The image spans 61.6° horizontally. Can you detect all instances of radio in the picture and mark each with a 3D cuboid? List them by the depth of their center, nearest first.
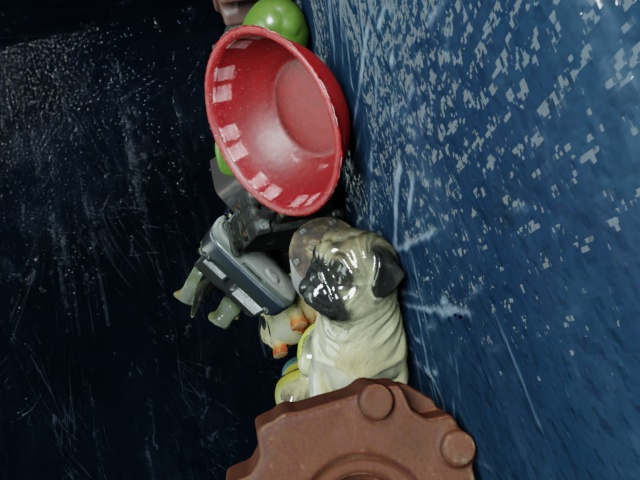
[{"bbox_3d":[-0.078,-0.043,0.869,0.229,0.073,0.131,50,-170,-32],"label":"radio"}]

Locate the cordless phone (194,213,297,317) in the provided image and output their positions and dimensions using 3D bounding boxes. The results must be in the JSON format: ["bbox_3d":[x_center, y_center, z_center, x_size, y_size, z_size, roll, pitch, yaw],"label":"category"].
[{"bbox_3d":[-0.068,0.001,0.739,0.146,0.184,0.089,44,146,-11],"label":"cordless phone"}]

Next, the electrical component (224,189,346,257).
[{"bbox_3d":[-0.040,-0.029,0.624,0.134,0.115,0.058,-36,69,63],"label":"electrical component"}]

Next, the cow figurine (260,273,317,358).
[{"bbox_3d":[-0.052,0.114,0.841,0.194,0.085,0.127,121,140,-52],"label":"cow figurine"}]

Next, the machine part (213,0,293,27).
[{"bbox_3d":[-0.095,-0.346,0.571,0.201,0.087,0.201,-111,9,-51],"label":"machine part"}]

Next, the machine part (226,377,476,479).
[{"bbox_3d":[0.024,0.178,0.342,0.056,0.179,0.179,114,141,-79],"label":"machine part"}]

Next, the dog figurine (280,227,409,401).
[{"bbox_3d":[0.028,0.069,0.479,0.172,0.121,0.190,-132,41,-70],"label":"dog figurine"}]

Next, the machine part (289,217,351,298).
[{"bbox_3d":[0.004,0.029,0.621,0.243,0.079,0.079,103,152,-77],"label":"machine part"}]

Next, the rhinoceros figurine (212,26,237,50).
[{"bbox_3d":[-0.124,-0.297,0.877,0.190,0.112,0.073,162,91,-77],"label":"rhinoceros figurine"}]

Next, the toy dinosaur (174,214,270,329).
[{"bbox_3d":[-0.143,0.038,0.902,0.192,0.131,0.405,-64,11,-6],"label":"toy dinosaur"}]

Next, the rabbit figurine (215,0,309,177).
[{"bbox_3d":[-0.045,-0.169,0.567,0.159,0.121,0.170,-103,20,-54],"label":"rabbit figurine"}]

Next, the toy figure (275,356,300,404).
[{"bbox_3d":[-0.029,0.236,0.876,0.082,0.089,0.180,61,174,-3],"label":"toy figure"}]
